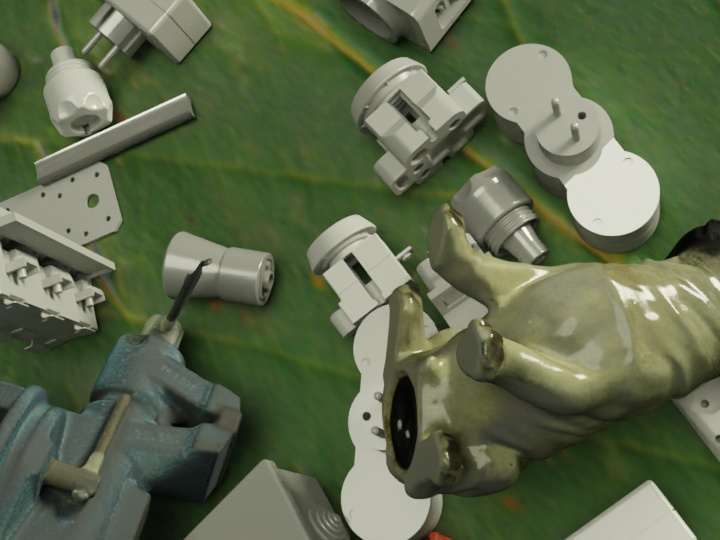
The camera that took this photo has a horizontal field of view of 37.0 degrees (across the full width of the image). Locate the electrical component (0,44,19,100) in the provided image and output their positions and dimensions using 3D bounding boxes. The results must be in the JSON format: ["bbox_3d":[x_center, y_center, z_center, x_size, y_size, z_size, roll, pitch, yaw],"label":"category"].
[{"bbox_3d":[-0.288,-0.137,0.761,0.044,0.077,0.079,16,81,19],"label":"electrical component"}]

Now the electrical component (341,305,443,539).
[{"bbox_3d":[0.018,0.086,0.615,0.052,0.074,0.138,1,75,16],"label":"electrical component"}]

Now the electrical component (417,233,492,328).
[{"bbox_3d":[0.067,0.017,0.625,0.042,0.081,0.063,-34,46,4],"label":"electrical component"}]

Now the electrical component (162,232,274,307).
[{"bbox_3d":[-0.088,0.002,0.687,0.065,0.044,0.044,9,78,13],"label":"electrical component"}]

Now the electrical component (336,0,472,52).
[{"bbox_3d":[0.020,-0.188,0.703,0.089,0.050,0.055,37,87,22],"label":"electrical component"}]

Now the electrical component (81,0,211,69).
[{"bbox_3d":[-0.164,-0.175,0.753,0.083,0.047,0.075,40,88,21],"label":"electrical component"}]

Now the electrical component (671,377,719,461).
[{"bbox_3d":[0.210,0.058,0.586,0.079,0.043,0.077,-36,69,3],"label":"electrical component"}]

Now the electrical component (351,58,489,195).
[{"bbox_3d":[0.032,-0.095,0.671,0.078,0.058,0.057,-43,71,2],"label":"electrical component"}]

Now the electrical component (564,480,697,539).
[{"bbox_3d":[0.152,0.163,0.571,0.066,0.047,0.076,-37,69,3],"label":"electrical component"}]

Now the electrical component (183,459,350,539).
[{"bbox_3d":[-0.049,0.170,0.606,0.099,0.048,0.099,-46,51,14],"label":"electrical component"}]

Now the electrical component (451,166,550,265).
[{"bbox_3d":[0.087,-0.028,0.644,0.043,0.043,0.062,-40,70,2],"label":"electrical component"}]

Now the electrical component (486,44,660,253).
[{"bbox_3d":[0.123,-0.078,0.632,0.052,0.074,0.138,-34,69,4],"label":"electrical component"}]

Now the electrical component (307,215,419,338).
[{"bbox_3d":[0.000,0.000,0.660,0.066,0.048,0.055,-38,76,3],"label":"electrical component"}]

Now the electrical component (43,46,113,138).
[{"bbox_3d":[-0.200,-0.127,0.752,0.043,0.043,0.062,-25,69,8],"label":"electrical component"}]

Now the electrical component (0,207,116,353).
[{"bbox_3d":[-0.215,0.008,0.676,0.079,0.121,0.063,-19,72,10],"label":"electrical component"}]
